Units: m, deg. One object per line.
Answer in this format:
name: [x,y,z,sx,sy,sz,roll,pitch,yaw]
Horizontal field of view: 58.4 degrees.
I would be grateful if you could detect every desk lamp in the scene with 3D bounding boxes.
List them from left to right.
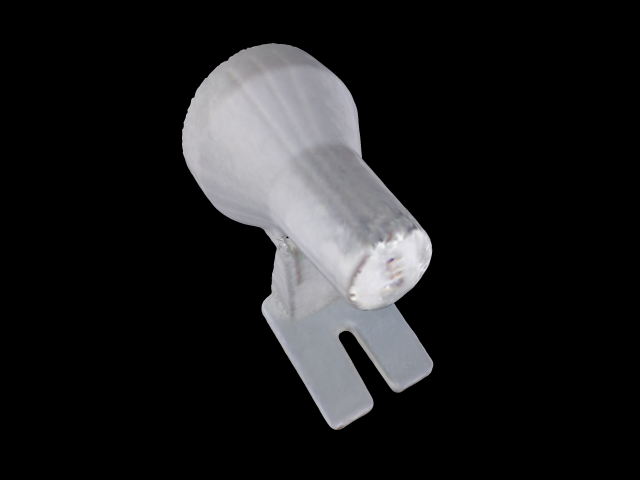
desk lamp: [0.004,0.001,0.400,0.118,0.213,0.203,-29,66,-14]
